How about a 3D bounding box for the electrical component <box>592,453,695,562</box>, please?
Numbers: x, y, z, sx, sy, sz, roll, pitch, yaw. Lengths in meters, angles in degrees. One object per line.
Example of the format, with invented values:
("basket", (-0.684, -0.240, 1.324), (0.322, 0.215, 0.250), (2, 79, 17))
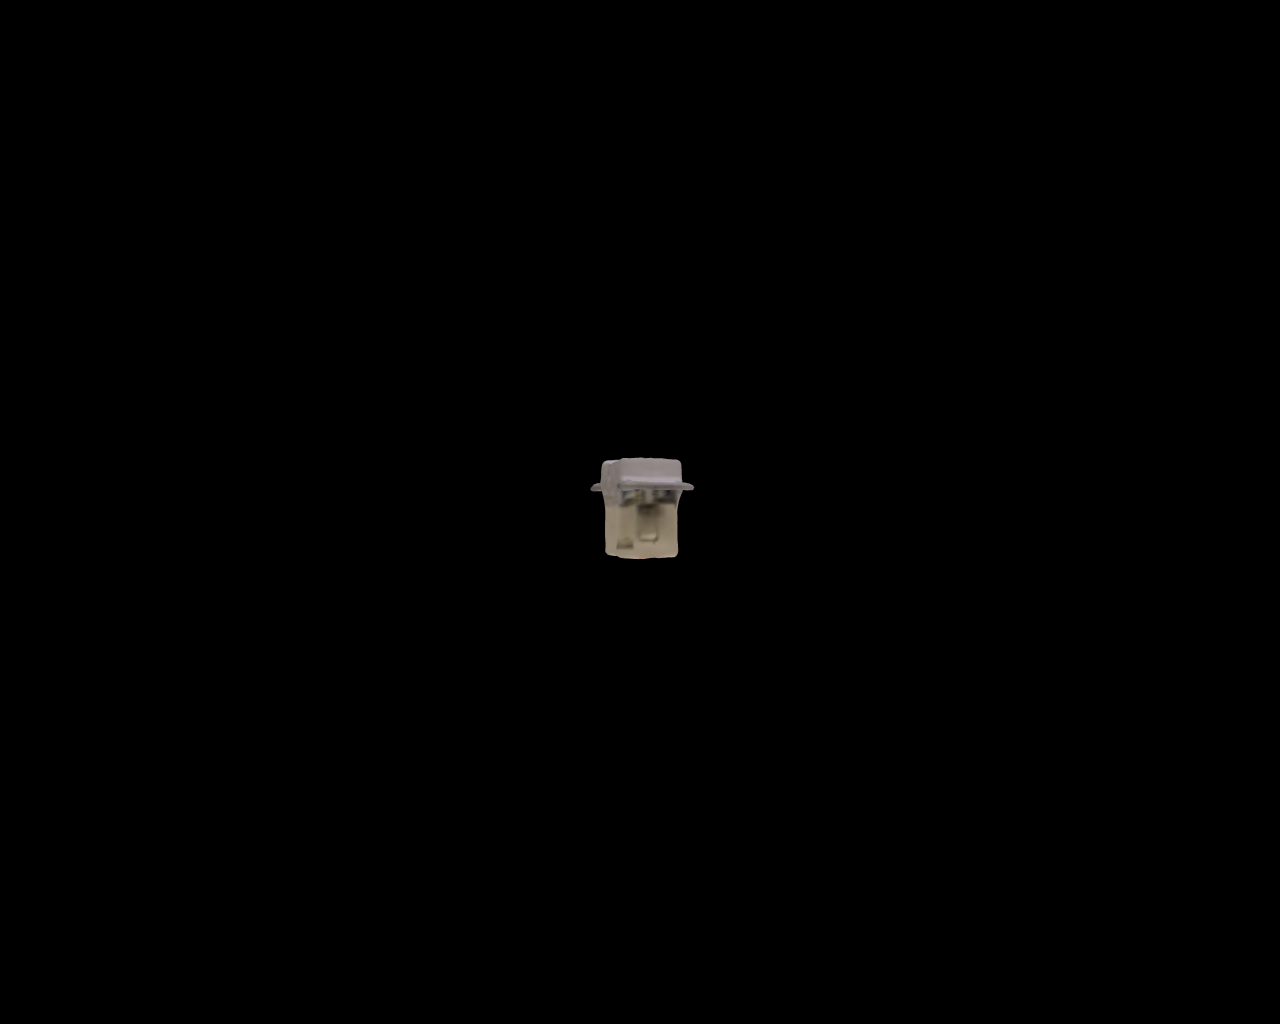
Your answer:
("electrical component", (0.001, -0.003, 0.650), (0.042, 0.063, 0.081), (0, 0, -15))
